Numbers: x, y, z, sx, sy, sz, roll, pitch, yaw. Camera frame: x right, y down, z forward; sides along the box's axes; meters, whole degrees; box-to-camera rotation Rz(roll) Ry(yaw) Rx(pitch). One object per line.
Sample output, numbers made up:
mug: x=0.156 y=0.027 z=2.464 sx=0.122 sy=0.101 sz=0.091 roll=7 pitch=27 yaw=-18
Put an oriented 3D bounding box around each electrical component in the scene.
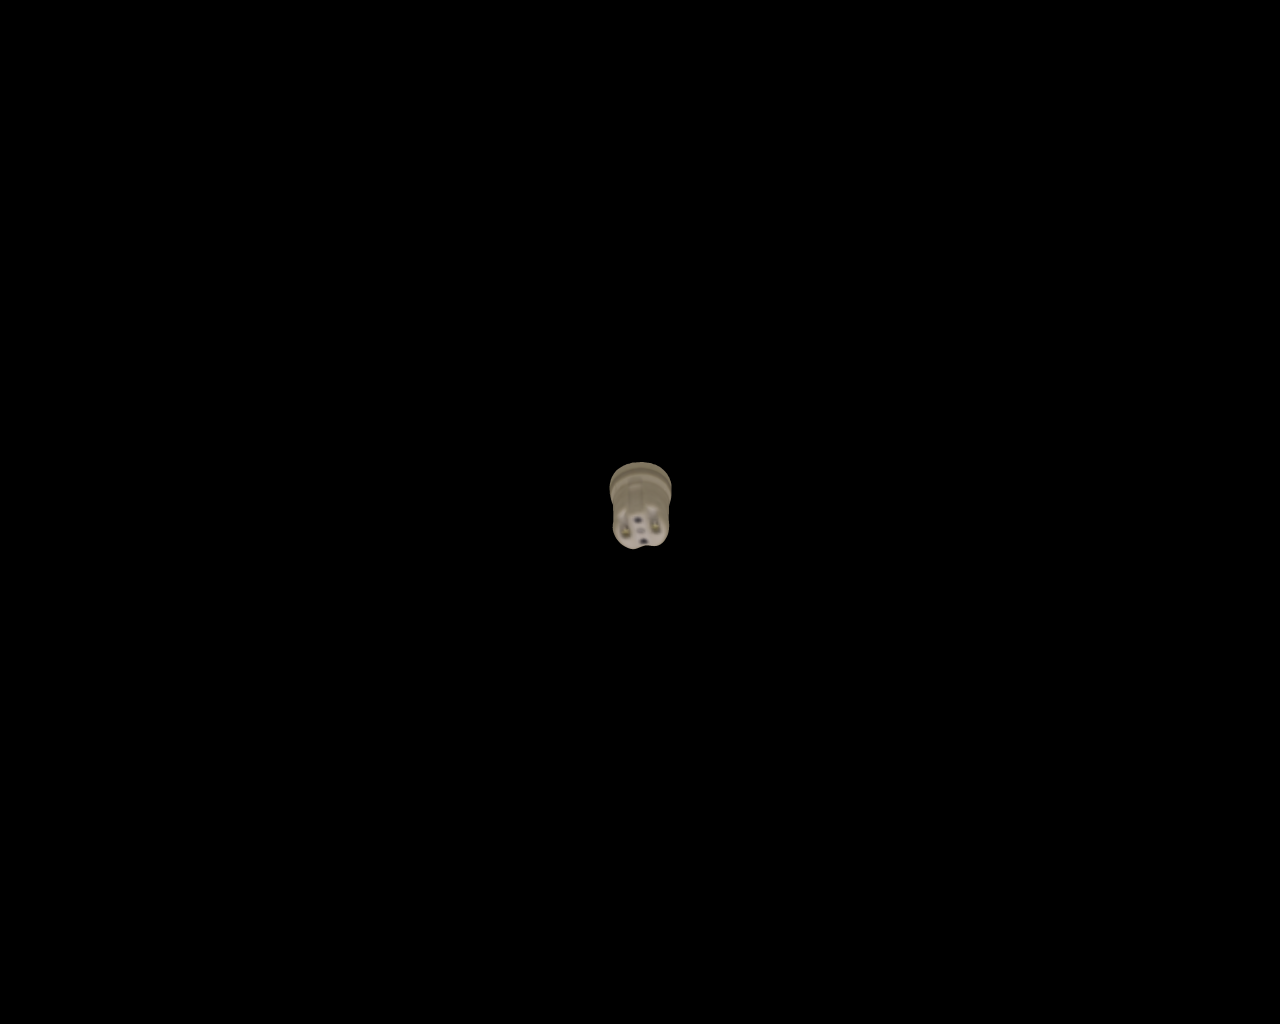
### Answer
electrical component: x=0.001 y=-0.003 z=0.650 sx=0.040 sy=0.040 sz=0.046 roll=0 pitch=41 yaw=0
